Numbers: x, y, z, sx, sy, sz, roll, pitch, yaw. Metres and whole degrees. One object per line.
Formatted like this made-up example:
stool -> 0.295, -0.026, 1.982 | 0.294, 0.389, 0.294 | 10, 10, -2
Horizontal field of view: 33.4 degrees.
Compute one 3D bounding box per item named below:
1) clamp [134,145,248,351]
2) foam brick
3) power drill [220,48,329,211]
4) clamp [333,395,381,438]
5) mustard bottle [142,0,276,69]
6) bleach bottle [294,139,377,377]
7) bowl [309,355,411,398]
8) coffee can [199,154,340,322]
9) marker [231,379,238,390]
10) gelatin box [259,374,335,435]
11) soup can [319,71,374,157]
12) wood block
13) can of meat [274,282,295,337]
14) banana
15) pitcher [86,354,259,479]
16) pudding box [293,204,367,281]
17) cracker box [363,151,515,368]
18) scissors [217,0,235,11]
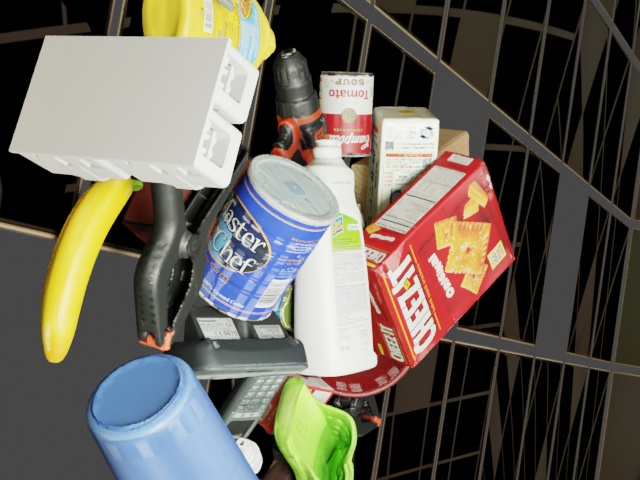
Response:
clamp -> -0.133, -0.005, 0.971 | 0.164, 0.036, 0.210 | 25, 81, -66
foam brick -> -0.146, -0.020, 1.042 | 0.078, 0.051, 0.053 | 47, 56, -55
power drill -> -0.050, -0.099, 1.197 | 0.187, 0.057, 0.184 | -51, 139, -44
clamp -> 0.038, 0.211, 1.449 | 0.171, 0.039, 0.120 | 34, 70, -58
mustard bottle -> -0.100, -0.212, 1.077 | 0.191, 0.058, 0.096 | 2, 87, -61
bleach bottle -> 0.014, 0.017, 1.161 | 0.102, 0.068, 0.251 | -3, 93, -57
bowl -> 0.044, 0.117, 1.364 | 0.055, 0.162, 0.162 | -133, -138, -75
coffee can -> -0.059, -0.002, 1.087 | 0.140, 0.103, 0.102 | -56, 163, 28
marker -> -0.092, 0.175, 1.218 | 0.020, 0.020, 0.121 | -11, 106, -60
gelatin box -> -0.031, 0.201, 1.299 | 0.073, 0.030, 0.089 | -55, 150, 7
soup can -> 0.032, -0.157, 1.323 | 0.068, 0.069, 0.102 | -16, 110, -60
wood block -> 0.132, -0.089, 1.503 | 0.205, 0.090, 0.091 | -34, 126, -55
can of meat -> -0.053, 0.080, 1.202 | 0.102, 0.084, 0.057 | 46, 55, -55
banana -> -0.207, 0.010, 0.950 | 0.069, 0.037, 0.197 | 55, 49, -49
pitcher -> -0.133, 0.237, 1.038 | 0.144, 0.149, 0.243 | -40, 129, -24
pudding box -> -0.008, 0.002, 1.261 | 0.113, 0.090, 0.039 | -58, 142, -39
cracker box -> 0.134, 0.022, 1.285 | 0.213, 0.072, 0.164 | -43, 130, -26
scissors -> -0.145, -0.294, 0.964 | 0.201, 0.016, 0.096 | 26, 62, -42
